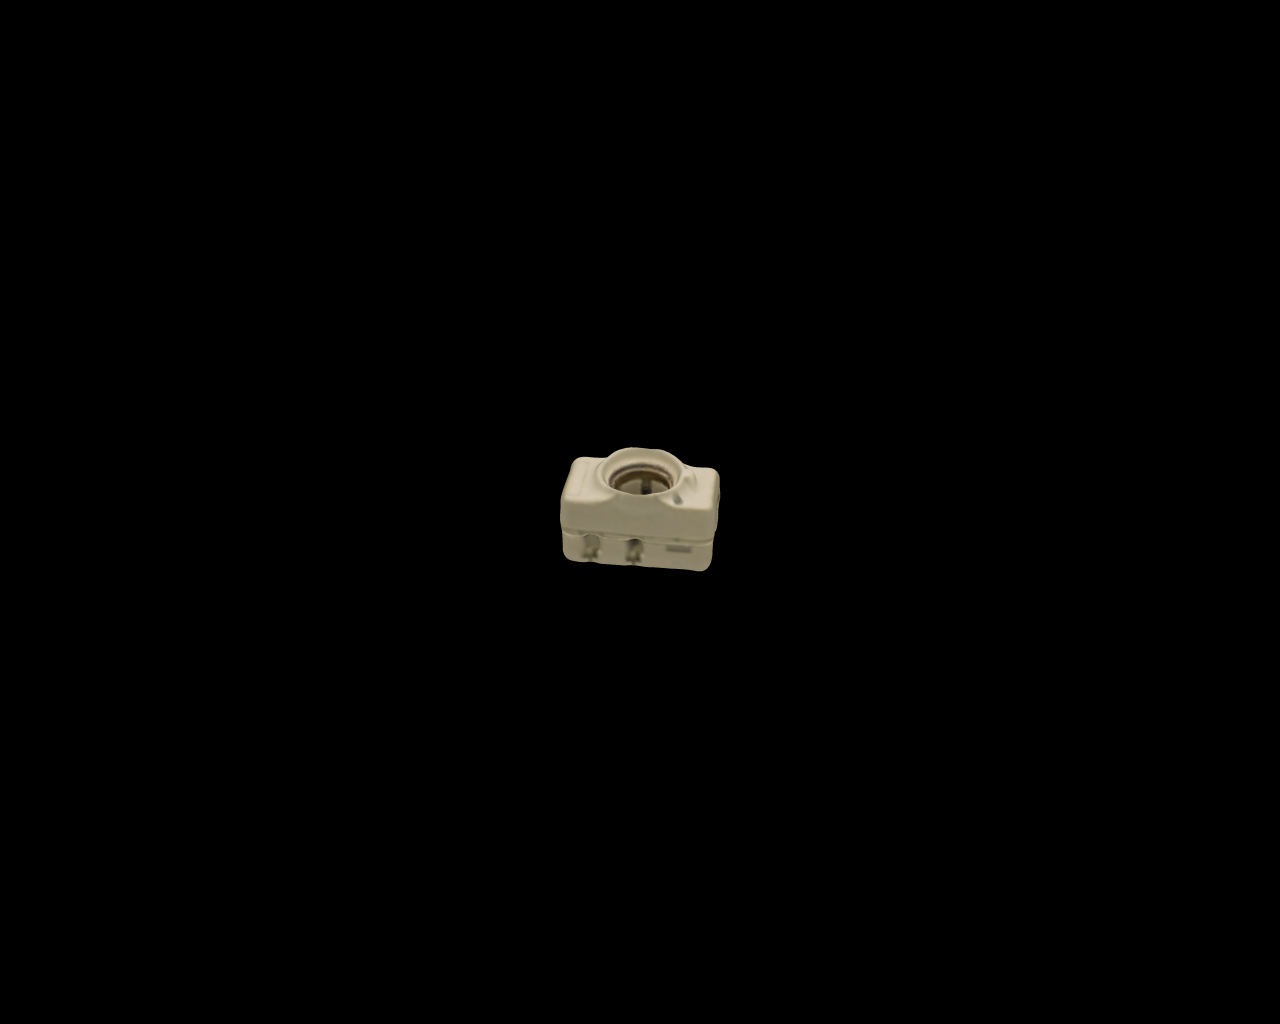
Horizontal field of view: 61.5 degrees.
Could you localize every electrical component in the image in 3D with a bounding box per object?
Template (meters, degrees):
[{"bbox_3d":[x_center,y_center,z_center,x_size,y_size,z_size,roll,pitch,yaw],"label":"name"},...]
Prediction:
[{"bbox_3d":[0.001,-0.003,0.650,0.089,0.055,0.050,5,36,7],"label":"electrical component"}]
